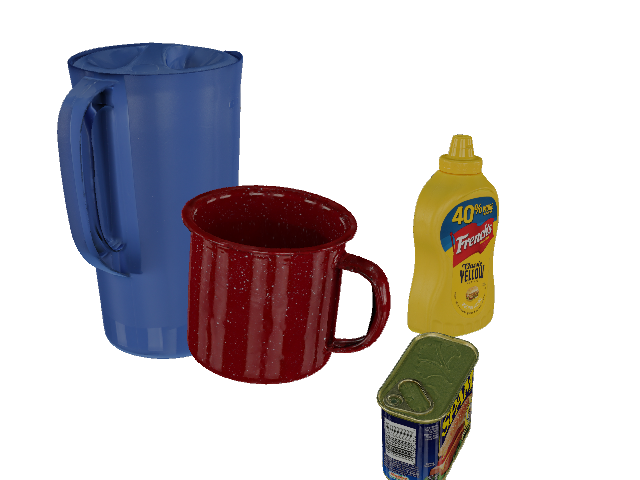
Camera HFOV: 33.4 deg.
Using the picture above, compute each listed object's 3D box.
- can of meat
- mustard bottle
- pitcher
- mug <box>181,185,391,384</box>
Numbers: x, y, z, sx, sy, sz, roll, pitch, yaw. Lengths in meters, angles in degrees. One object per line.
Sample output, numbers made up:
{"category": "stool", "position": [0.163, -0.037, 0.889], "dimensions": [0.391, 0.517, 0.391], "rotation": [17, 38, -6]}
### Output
{"category": "can of meat", "position": [0.087, 0.139, 0.858], "dimensions": [0.057, 0.084, 0.102], "rotation": [14, 38, 23]}
{"category": "mustard bottle", "position": [0.131, -0.006, 1.030], "dimensions": [0.096, 0.192, 0.058], "rotation": [-10, 19, -36]}
{"category": "pitcher", "position": [-0.132, -0.030, 0.846], "dimensions": [0.149, 0.243, 0.145], "rotation": [-6, 21, -17]}
{"category": "mug", "position": [-0.019, 0.026, 0.573], "dimensions": [0.117, 0.081, 0.093], "rotation": [12, 24, 15]}
